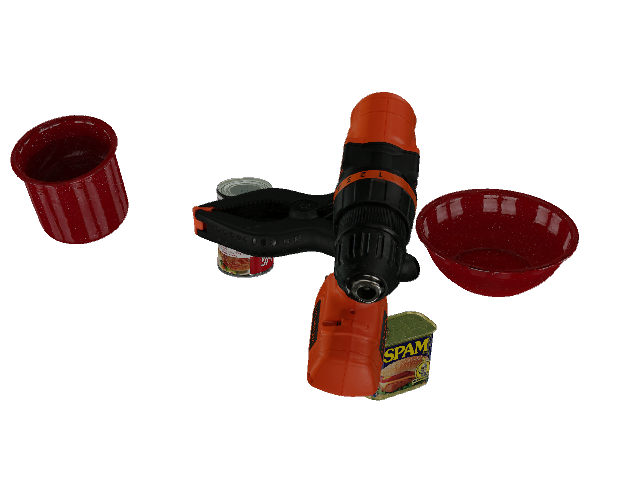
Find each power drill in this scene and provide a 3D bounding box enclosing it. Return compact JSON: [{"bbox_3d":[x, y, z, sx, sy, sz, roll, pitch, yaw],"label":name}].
[{"bbox_3d":[0.029,0.019,0.722,0.057,0.188,0.184,11,42,1],"label":"power drill"}]

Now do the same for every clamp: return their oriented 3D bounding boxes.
[{"bbox_3d":[-0.007,-0.021,0.961,0.210,0.036,0.164,4,31,10],"label":"clamp"}]

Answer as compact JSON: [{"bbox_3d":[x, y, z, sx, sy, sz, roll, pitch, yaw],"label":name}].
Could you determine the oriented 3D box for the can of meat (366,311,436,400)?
[{"bbox_3d":[0.093,0.146,1.346,0.101,0.084,0.058,-12,29,-29],"label":"can of meat"}]

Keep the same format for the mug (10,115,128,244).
[{"bbox_3d":[-0.219,-0.060,0.957,0.093,0.117,0.081,-8,-44,-1],"label":"mug"}]

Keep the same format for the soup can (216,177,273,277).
[{"bbox_3d":[-0.089,-0.016,1.263,0.068,0.102,0.068,1,25,-1],"label":"soup can"}]

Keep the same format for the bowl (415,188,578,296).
[{"bbox_3d":[0.175,0.009,1.076,0.162,0.055,0.162,0,32,0],"label":"bowl"}]
